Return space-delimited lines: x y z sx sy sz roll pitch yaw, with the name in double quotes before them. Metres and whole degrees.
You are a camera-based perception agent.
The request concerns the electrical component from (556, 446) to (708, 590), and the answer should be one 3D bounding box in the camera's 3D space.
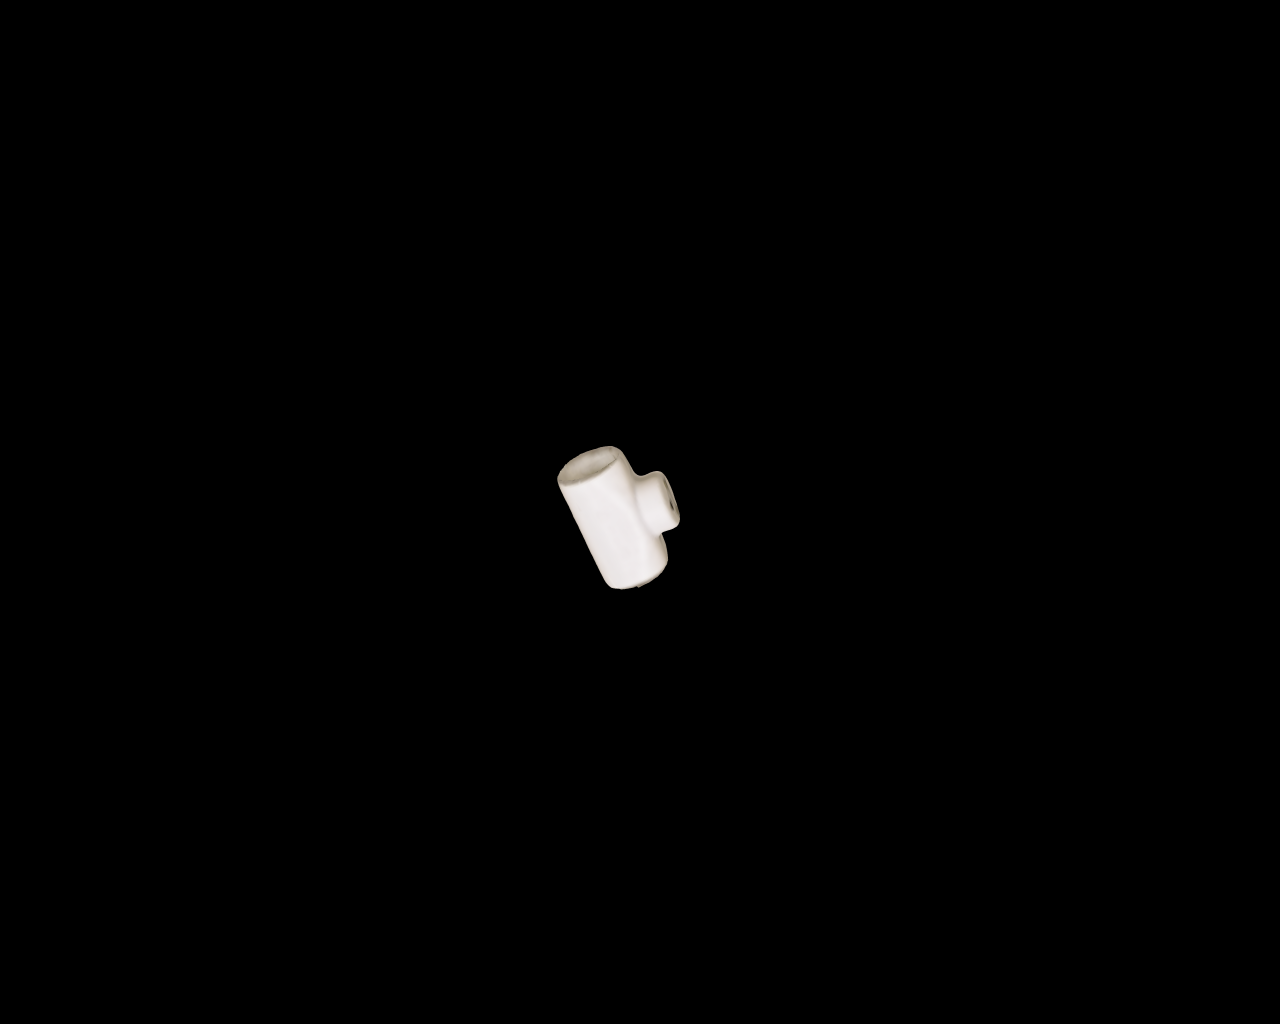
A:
"electrical component" 0.001 -0.003 0.650 0.079 0.077 0.044 -20 24 9
